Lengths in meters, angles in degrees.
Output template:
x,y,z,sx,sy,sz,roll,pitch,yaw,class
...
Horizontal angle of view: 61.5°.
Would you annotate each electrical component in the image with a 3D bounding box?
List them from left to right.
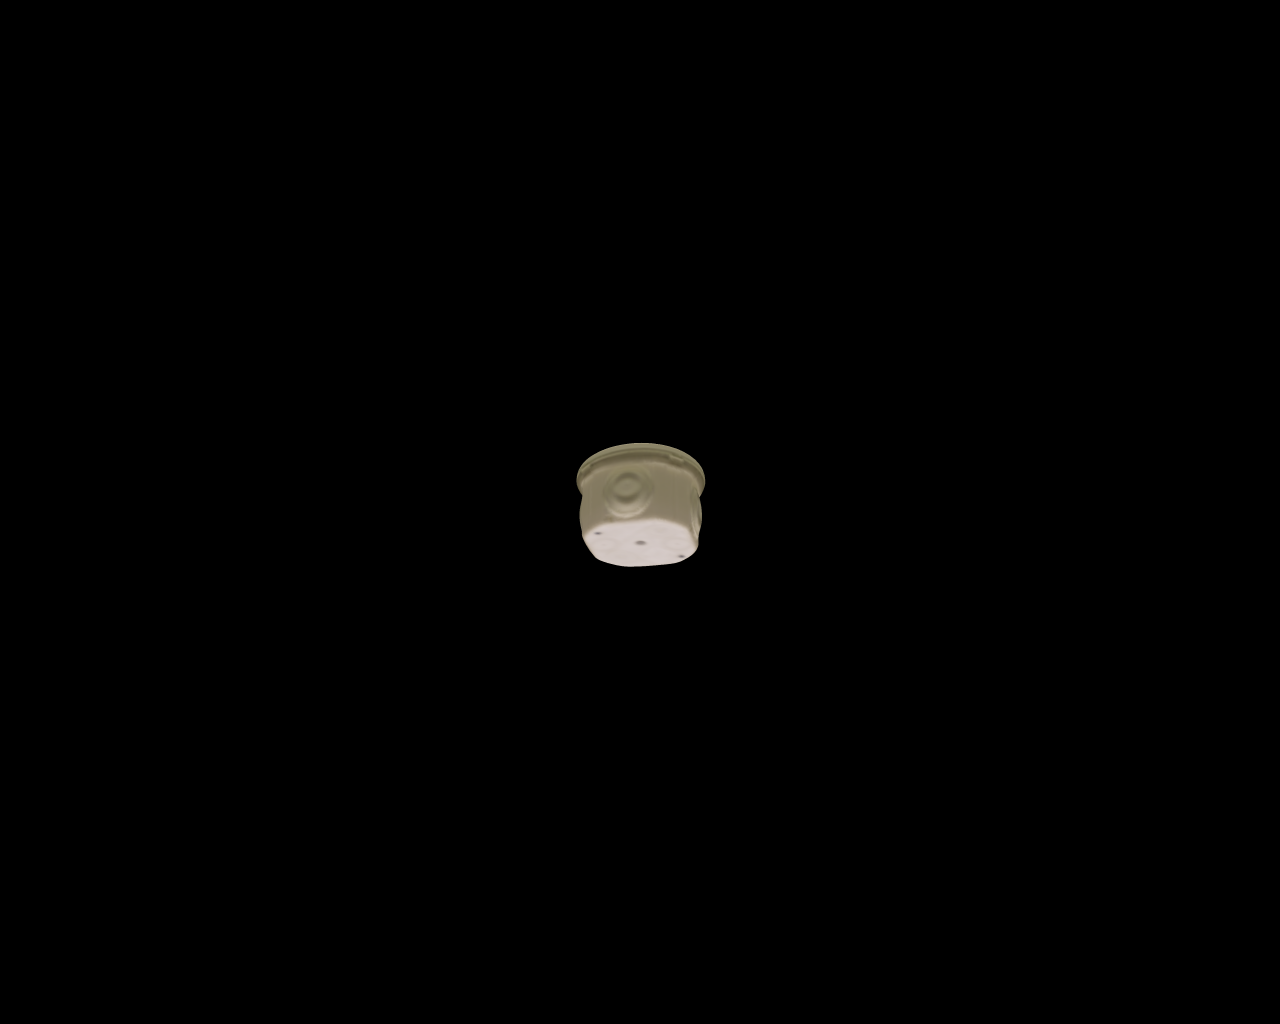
x,y,z,sx,sy,sz,roll,pitch,yaw,class
0.001,-0.003,0.650,0.080,0.051,0.080,0,-27,0,electrical component
